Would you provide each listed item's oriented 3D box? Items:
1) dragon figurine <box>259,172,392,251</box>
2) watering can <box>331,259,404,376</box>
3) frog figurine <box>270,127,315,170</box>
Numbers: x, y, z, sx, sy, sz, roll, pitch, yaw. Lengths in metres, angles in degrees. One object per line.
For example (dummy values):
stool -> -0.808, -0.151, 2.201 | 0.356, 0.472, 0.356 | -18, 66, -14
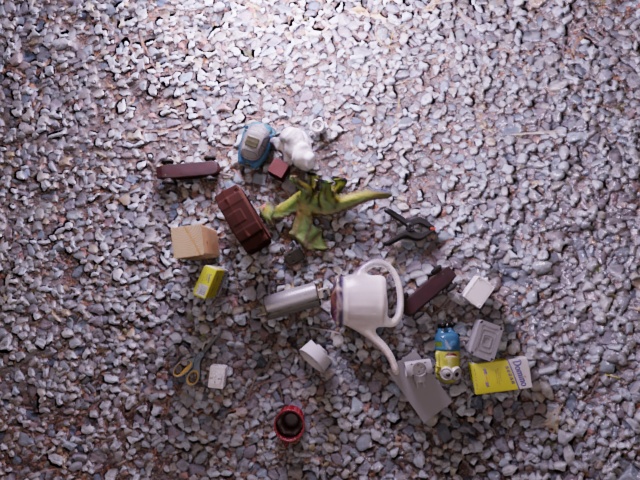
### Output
dragon figurine -> 0.005, -0.082, 1.635 | 0.410, 0.123, 0.240 | 12, 102, 5
watering can -> 0.144, 0.229, 1.567 | 0.224, 0.103, 0.352 | 1, 75, 3
frog figurine -> -0.061, -0.285, 1.609 | 0.124, 0.160, 0.135 | -34, 121, -30
